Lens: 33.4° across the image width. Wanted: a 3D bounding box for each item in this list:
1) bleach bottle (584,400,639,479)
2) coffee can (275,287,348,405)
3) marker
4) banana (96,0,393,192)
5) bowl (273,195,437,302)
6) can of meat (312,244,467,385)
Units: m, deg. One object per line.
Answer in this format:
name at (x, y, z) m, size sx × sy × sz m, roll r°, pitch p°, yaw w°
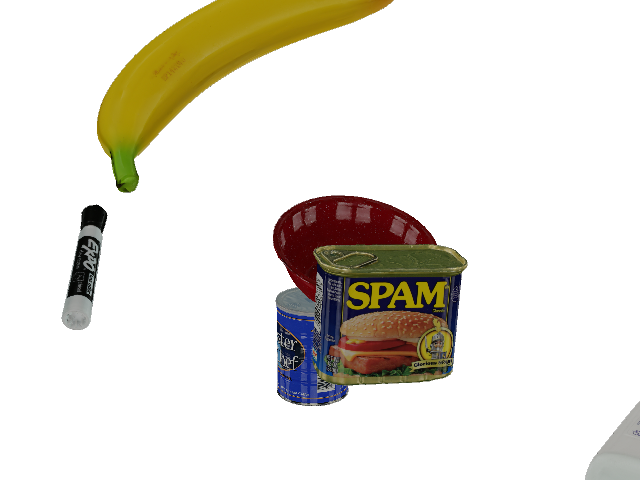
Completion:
bleach bottle at (0.248, 0.105, 0.628) m, size 0.103 × 0.068 × 0.250 m, roll 19°, pitch 29°, yaw 32°
coffee can at (-0.011, 0.146, 1.495) m, size 0.103 × 0.140 × 0.103 m, roll 0°, pitch 18°, yaw 0°
marker at (-0.165, 0.015, 0.750) m, size 0.020 × 0.020 × 0.121 m, roll 0°, pitch 39°, yaw -4°
banana at (-0.047, -0.095, 0.556) m, size 0.070 × 0.197 × 0.037 m, roll 40°, pitch -24°, yaw 20°
bowl at (0.032, 0.023, 1.034) m, size 0.162 × 0.055 × 0.162 m, roll 6°, pitch 37°, yaw -4°
can of meat at (0.045, 0.050, 0.733) m, size 0.102 × 0.084 × 0.057 m, roll 0°, pitch 16°, yaw -12°
